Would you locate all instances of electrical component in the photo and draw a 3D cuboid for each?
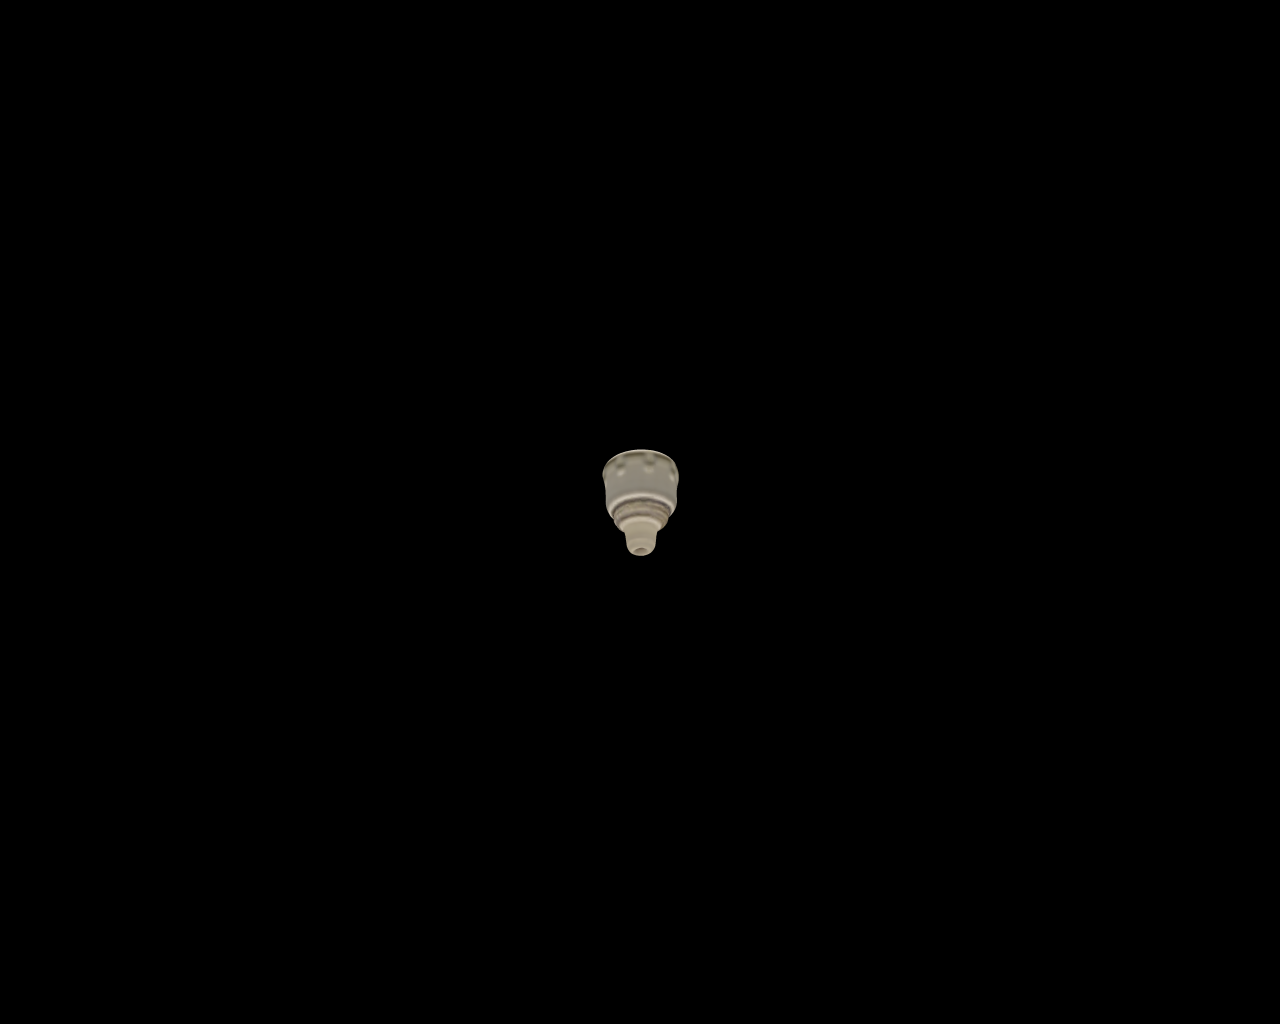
[{"bbox_3d":[0.001,-0.003,0.650,0.048,0.062,0.048,0,-28,0],"label":"electrical component"}]
